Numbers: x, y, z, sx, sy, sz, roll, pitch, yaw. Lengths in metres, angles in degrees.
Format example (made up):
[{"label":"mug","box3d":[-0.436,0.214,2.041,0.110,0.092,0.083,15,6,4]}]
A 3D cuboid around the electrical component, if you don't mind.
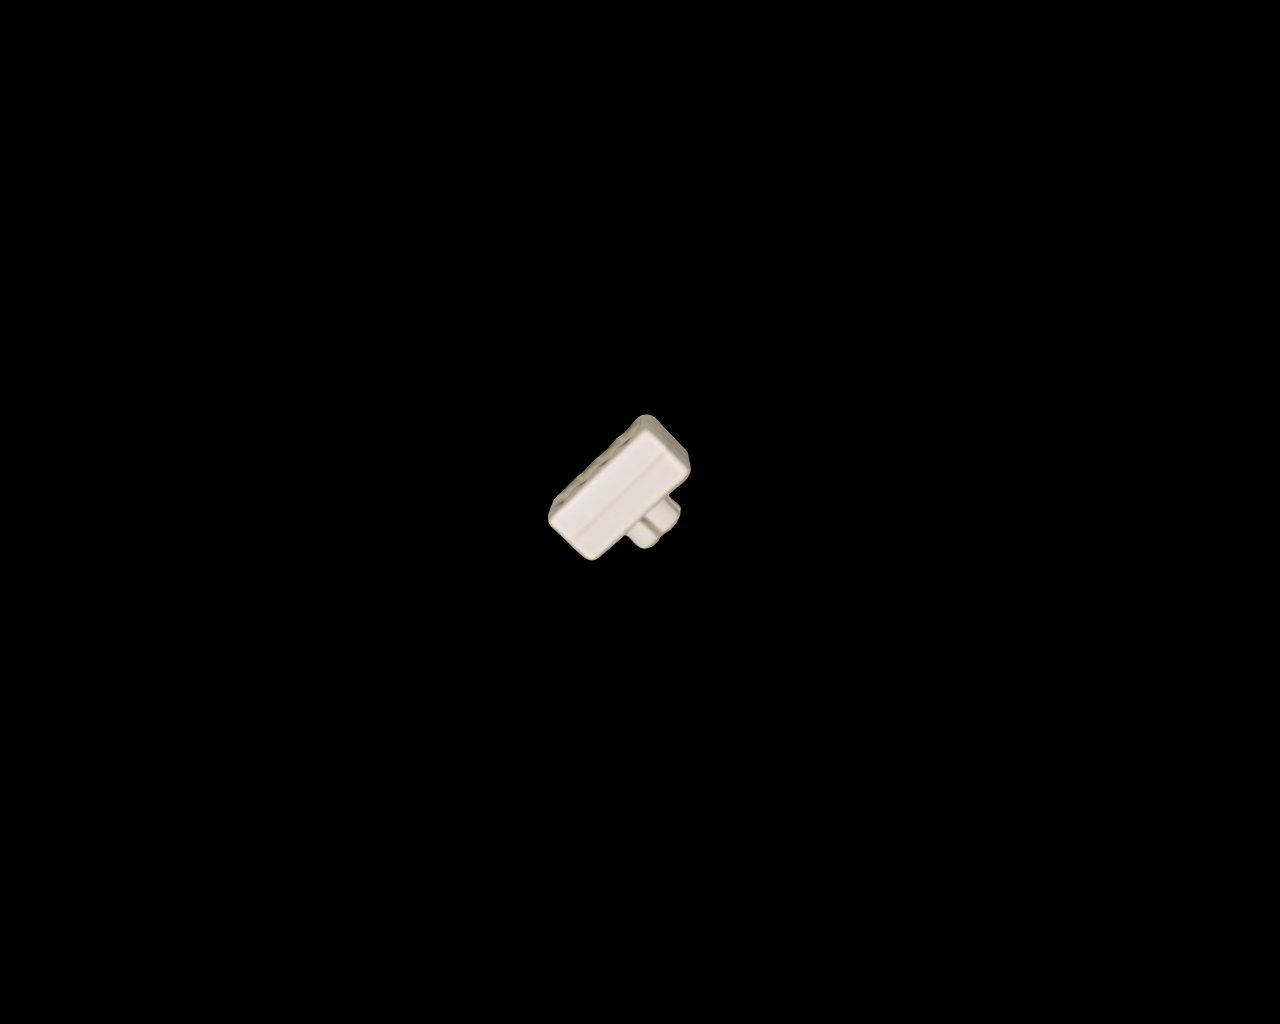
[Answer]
[{"label":"electrical component","box3d":[0.001,-0.003,0.650,0.083,0.075,0.047,-43,12,11]}]
